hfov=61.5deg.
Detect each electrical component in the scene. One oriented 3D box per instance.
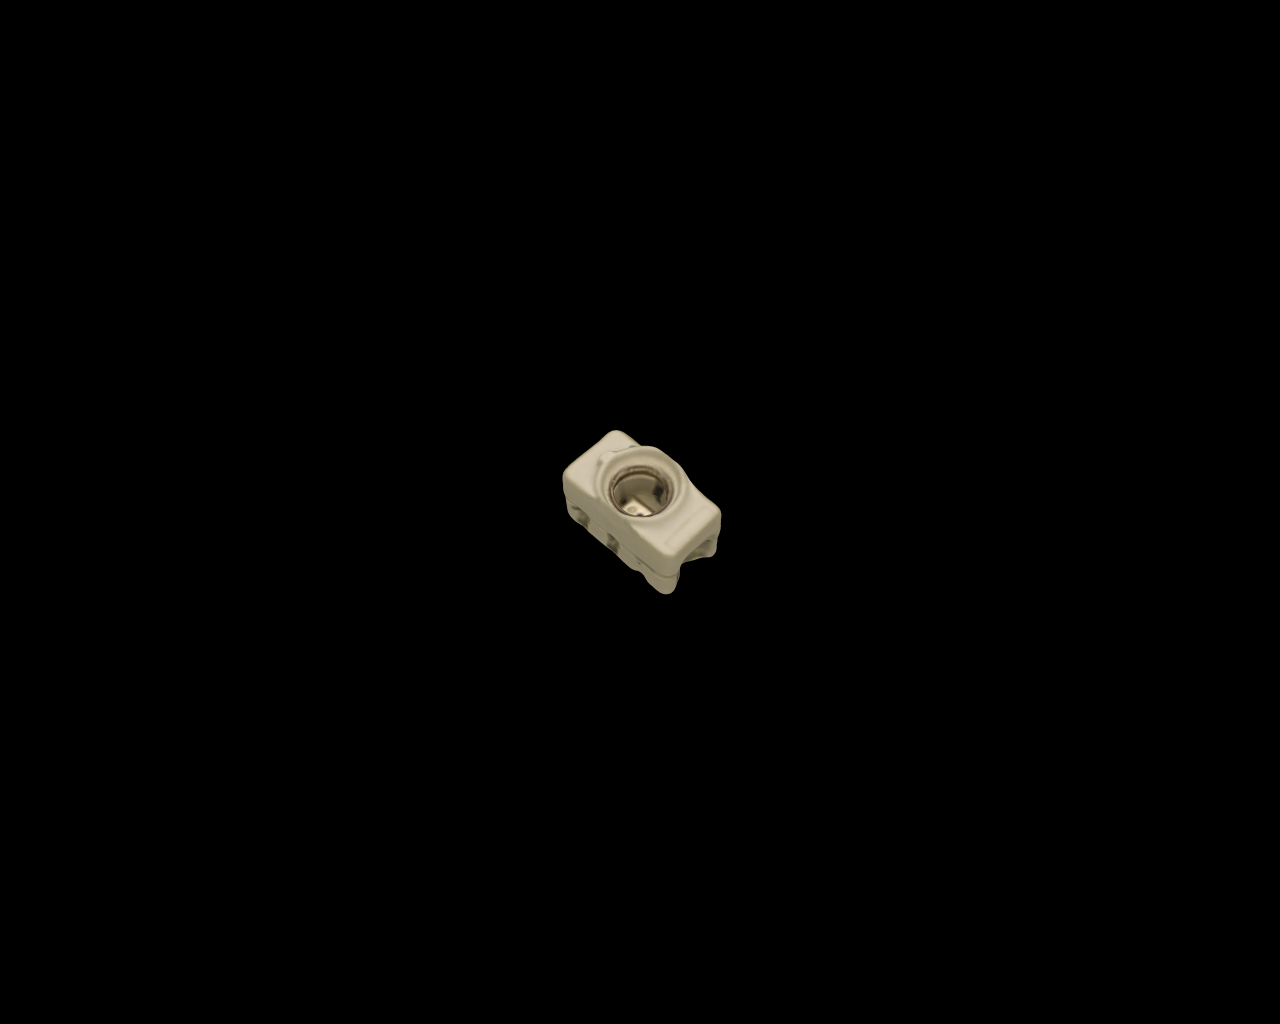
[{"bbox_3d":[0.001,-0.003,0.650,0.089,0.050,0.055,39,-24,22],"label":"electrical component"}]
